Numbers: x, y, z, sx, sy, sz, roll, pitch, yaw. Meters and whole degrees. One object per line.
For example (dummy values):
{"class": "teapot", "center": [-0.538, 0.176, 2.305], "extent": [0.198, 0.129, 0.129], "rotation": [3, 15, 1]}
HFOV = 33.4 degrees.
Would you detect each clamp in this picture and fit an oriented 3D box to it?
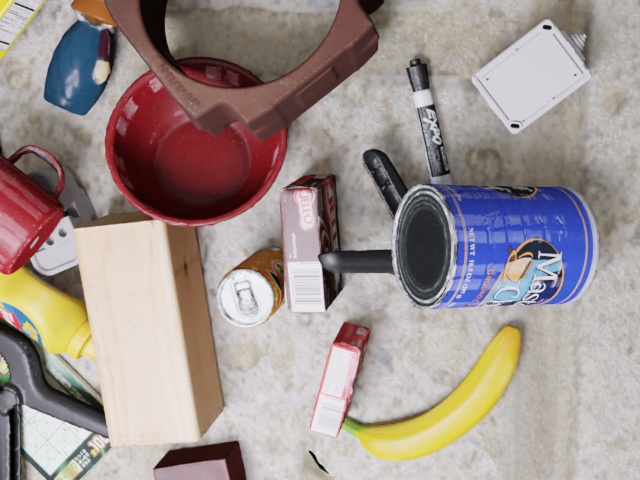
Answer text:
{"class": "clamp", "center": [-0.292, 0.154, 1.054], "extent": [0.165, 0.036, 0.210], "rotation": [-28, 91, 13]}
{"class": "clamp", "center": [0.078, 0.014, 0.935], "extent": [0.171, 0.039, 0.120], "rotation": [39, 70, -13]}

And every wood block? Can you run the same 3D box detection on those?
{"class": "wood block", "center": [-0.157, 0.079, 1.001], "extent": [0.090, 0.090, 0.206], "rotation": [-6, 99, 12]}

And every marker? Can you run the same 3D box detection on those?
{"class": "marker", "center": [0.098, -0.102, 0.953], "extent": [0.020, 0.020, 0.121], "rotation": [-12, 97, 13]}

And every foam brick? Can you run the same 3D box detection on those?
{"class": "foam brick", "center": [-0.116, 0.233, 1.042], "extent": [0.078, 0.051, 0.053], "rotation": [-10, 97, 13]}

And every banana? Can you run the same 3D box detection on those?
{"class": "banana", "center": [0.113, 0.154, 0.988], "extent": [0.198, 0.037, 0.069], "rotation": [-32, 94, 15]}

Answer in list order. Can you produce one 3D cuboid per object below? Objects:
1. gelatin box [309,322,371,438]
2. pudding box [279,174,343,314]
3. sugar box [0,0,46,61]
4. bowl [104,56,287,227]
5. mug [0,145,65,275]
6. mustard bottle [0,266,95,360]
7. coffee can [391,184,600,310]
{"class": "gelatin box", "center": [0.020, 0.128, 0.983], "extent": [0.030, 0.073, 0.089], "rotation": [16, 102, 7]}
{"class": "pudding box", "center": [-0.006, 0.001, 0.957], "extent": [0.039, 0.090, 0.113], "rotation": [0, 101, 13]}
{"class": "sugar box", "center": [-0.311, -0.225, 0.987], "extent": [0.093, 0.048, 0.176], "rotation": [47, 108, 21]}
{"class": "bowl", "center": [-0.109, -0.081, 0.961], "extent": [0.162, 0.055, 0.162], "rotation": [0, 72, 1]}
{"class": "mug", "center": [-0.276, -0.032, 0.950], "extent": [0.081, 0.093, 0.117], "rotation": [39, 70, -3]}
{"class": "mustard bottle", "center": [-0.283, 0.057, 1.023], "extent": [0.191, 0.096, 0.058], "rotation": [33, 68, 3]}
{"class": "coffee can", "center": [0.145, 0.005, 0.888], "extent": [0.140, 0.103, 0.103], "rotation": [0, 103, -24]}
